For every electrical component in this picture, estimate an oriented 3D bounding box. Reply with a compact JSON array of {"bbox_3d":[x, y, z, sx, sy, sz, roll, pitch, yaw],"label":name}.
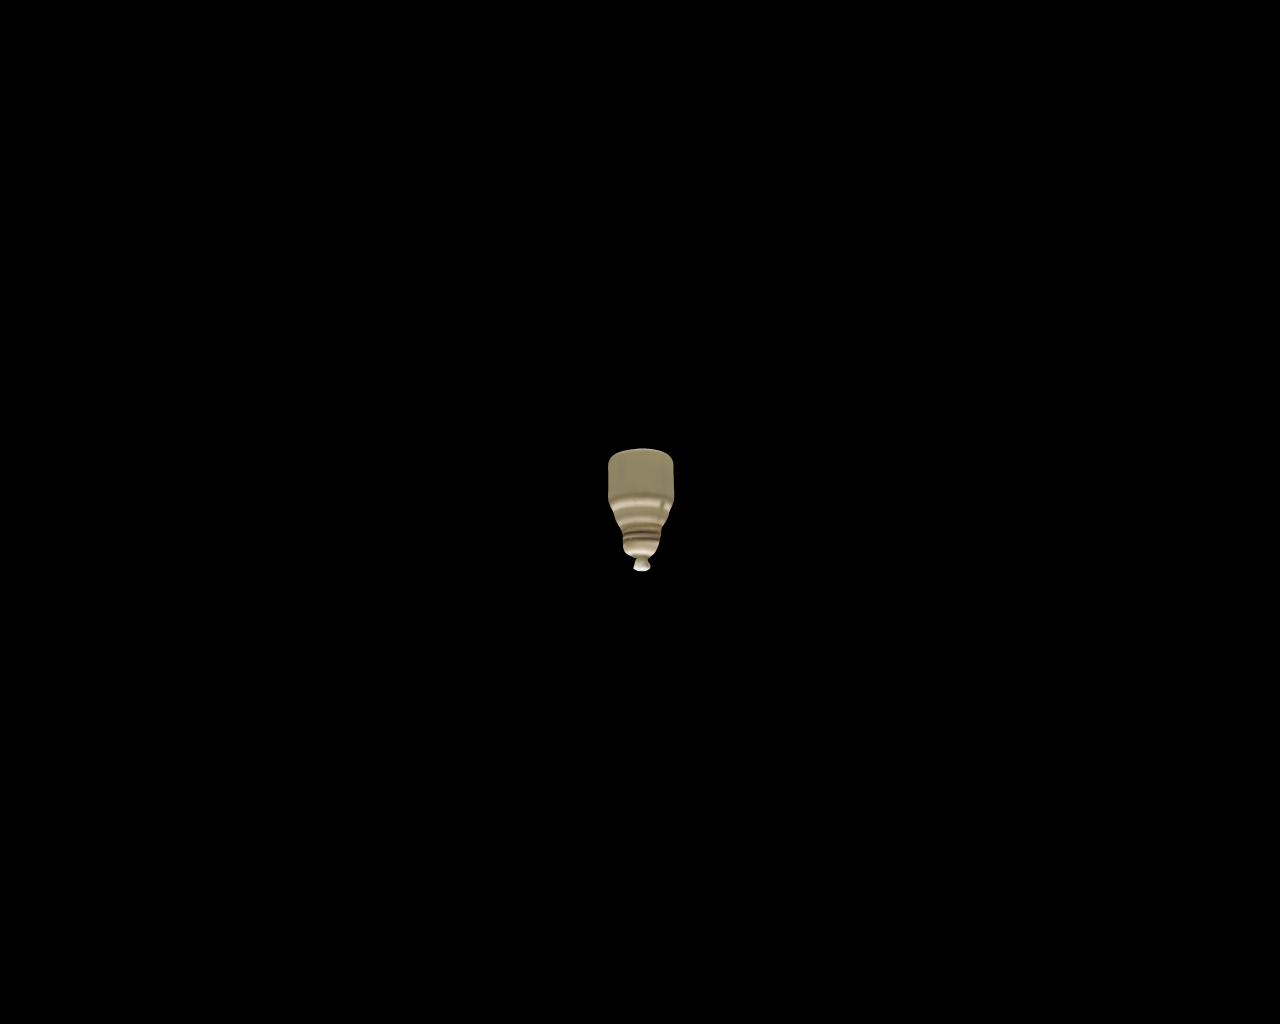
[{"bbox_3d":[0.001,-0.003,0.650,0.040,0.078,0.040,0,-15,0],"label":"electrical component"}]
